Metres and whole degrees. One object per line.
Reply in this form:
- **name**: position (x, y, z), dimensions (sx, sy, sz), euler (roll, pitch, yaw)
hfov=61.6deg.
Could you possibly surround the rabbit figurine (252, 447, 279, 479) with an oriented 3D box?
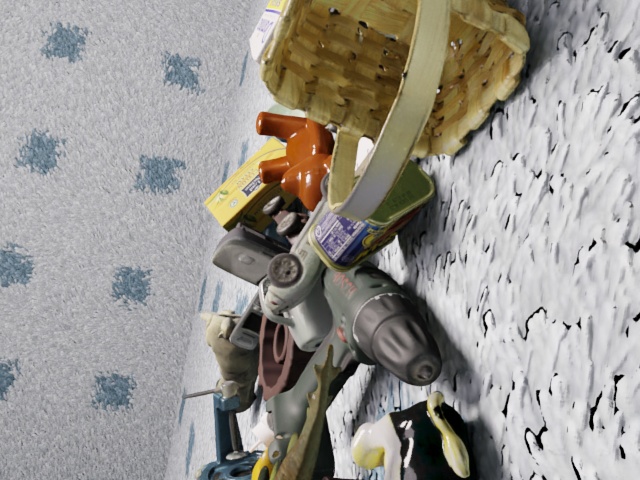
- **rabbit figurine**: position (-0.062, 0.317, 0.648), dimensions (0.173, 0.122, 0.162), euler (-71, 2, -67)

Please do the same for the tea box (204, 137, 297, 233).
- **tea box**: position (-0.104, -0.084, 0.917), dimensions (0.169, 0.068, 0.098), euler (-44, 41, -3)

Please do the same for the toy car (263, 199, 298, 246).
- **toy car**: position (-0.105, -0.022, 1.004), dimensions (0.109, 0.103, 0.161), euler (-115, 40, -64)

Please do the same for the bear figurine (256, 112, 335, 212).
- **bear figurine**: position (-0.027, -0.099, 0.761), dimensions (0.196, 0.132, 0.120), euler (-95, 4, -55)

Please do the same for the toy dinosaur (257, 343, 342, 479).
- **toy dinosaur**: position (-0.068, 0.301, 0.438), dimensions (0.199, 0.105, 0.470), euler (-101, 32, -59)

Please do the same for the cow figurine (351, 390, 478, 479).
- **cow figurine**: position (0.074, 0.192, 0.353), dimensions (0.098, 0.068, 0.167), euler (127, 149, -45)

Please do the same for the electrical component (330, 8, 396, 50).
- **electrical component**: position (0.069, -0.227, 0.530), dimensions (0.075, 0.119, 0.048), euler (126, 150, -59)

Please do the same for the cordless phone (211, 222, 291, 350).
- **cordless phone**: position (-0.119, 0.078, 0.859), dimensions (0.184, 0.146, 0.089), euler (-60, 21, 8)

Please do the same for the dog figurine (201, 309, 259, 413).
- **dog figurine**: position (-0.154, 0.226, 0.959), dimensions (0.172, 0.121, 0.190), euler (18, -103, -70)

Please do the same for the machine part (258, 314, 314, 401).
- **machine part**: position (-0.041, 0.147, 0.772), dimensions (0.179, 0.056, 0.179), euler (-170, 90, -72)

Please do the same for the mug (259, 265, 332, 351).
- **mug**: position (-0.018, 0.080, 0.663), dimensions (0.080, 0.109, 0.107), euler (-51, 45, 44)

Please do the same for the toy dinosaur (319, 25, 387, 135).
- **toy dinosaur**: position (0.044, -0.291, 0.673), dimensions (0.192, 0.131, 0.404), euler (-7, 68, 60)

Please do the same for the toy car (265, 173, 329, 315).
- **toy car**: position (-0.001, -0.002, 0.618), dimensions (0.201, 0.056, 0.073), euler (-59, -8, -15)

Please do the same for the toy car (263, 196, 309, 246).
- **toy car**: position (-0.033, -0.014, 0.794), dimensions (0.053, 0.089, 0.202), euler (-42, 19, 1)

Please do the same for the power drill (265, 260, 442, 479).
- **power drill**: position (0.020, 0.125, 0.510), dimensions (0.232, 0.086, 0.207), euler (-112, 40, -65)

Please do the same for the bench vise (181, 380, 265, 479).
- **bench vise**: position (-0.133, 0.328, 0.813), dimensions (0.224, 0.129, 0.240), euler (178, 84, -65)

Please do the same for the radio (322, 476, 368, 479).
- **radio**: position (0.015, 0.326, 0.443), dimensions (0.131, 0.073, 0.229), euler (-113, 36, -63)
